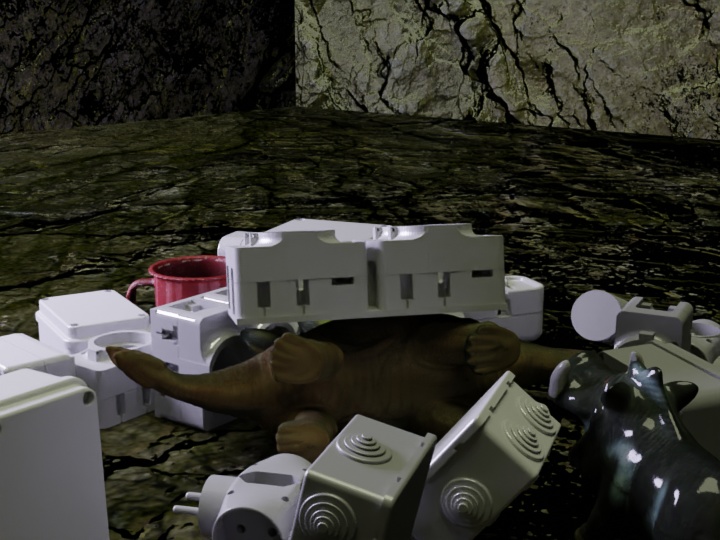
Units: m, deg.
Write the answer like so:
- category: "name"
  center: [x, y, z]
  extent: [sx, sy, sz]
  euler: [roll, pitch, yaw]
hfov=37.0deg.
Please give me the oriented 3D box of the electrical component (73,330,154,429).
- category: "electrical component"
  center: [-0.188, 0.082, 0.859]
  extent: [0.050, 0.055, 0.089]
  euler: [10, 17, 36]

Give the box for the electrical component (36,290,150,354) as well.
- category: "electrical component"
  center: [-0.234, 0.060, 0.949]
  extent: [0.078, 0.057, 0.113]
  euler: [-8, 16, -29]

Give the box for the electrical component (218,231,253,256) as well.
- category: "electrical component"
  center: [-0.102, 0.013, 1.063]
  extent: [0.059, 0.095, 0.054]
  euler: [5, 15, 20]

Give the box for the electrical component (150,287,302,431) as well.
- category: "electrical component"
  center: [-0.091, 0.062, 0.870]
  extent: [0.062, 0.089, 0.150]
  euler: [10, 17, 35]

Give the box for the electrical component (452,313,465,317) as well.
- category: "electrical component"
  center: [0.066, 0.060, 0.960]
  extent: [0.047, 0.055, 0.055]
  euler: [0, 13, -18]

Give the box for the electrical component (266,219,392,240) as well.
- category: "electrical component"
  center: [-0.033, -0.008, 0.996]
  extent: [0.109, 0.056, 0.109]
  euler: [5, 15, 21]

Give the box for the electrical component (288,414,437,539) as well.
- category: "electrical component"
  center: [-0.002, 0.133, 0.566]
  extent: [0.048, 0.099, 0.100]
  euler: [18, 18, 14]

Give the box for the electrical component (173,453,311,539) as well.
- category: "electrical component"
  center: [-0.071, 0.142, 0.639]
  extent: [0.079, 0.043, 0.077]
  euler: [3, 14, 14]

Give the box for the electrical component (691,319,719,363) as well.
- category: "electrical component"
  center: [0.273, 0.070, 0.937]
  extent: [0.079, 0.044, 0.077]
  euler: [8, 16, 30]

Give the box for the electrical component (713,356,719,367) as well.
- category: "electrical component"
  center: [0.316, 0.095, 0.835]
  extent: [0.043, 0.043, 0.081]
  euler: [-10, 17, -36]

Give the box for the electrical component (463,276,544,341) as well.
- category: "electrical component"
  center: [0.123, 0.043, 1.016]
  extent: [0.095, 0.059, 0.054]
  euler: [-6, 15, -21]

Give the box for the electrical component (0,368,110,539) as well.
- category: "electrical component"
  center: [-0.187, 0.118, 0.592]
  extent: [0.057, 0.113, 0.078]
  euler: [7, 15, 38]

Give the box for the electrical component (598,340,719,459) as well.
- category: "electrical component"
  center: [0.215, 0.100, 0.740]
  extent: [0.057, 0.078, 0.113]
  euler: [-7, 15, -16]

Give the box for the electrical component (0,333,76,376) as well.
- category: "electrical component"
  center: [-0.263, 0.088, 0.824]
  extent: [0.061, 0.061, 0.096]
  euler: [-12, 18, -42]

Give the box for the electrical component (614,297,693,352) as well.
- category: "electrical component"
  center: [0.224, 0.072, 0.829]
  extent: [0.050, 0.089, 0.056]
  euler: [7, 15, 25]

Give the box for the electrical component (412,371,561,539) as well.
- category: "electrical component"
  center: [0.070, 0.117, 0.638]
  extent: [0.048, 0.099, 0.100]
  euler: [43, 23, 6]

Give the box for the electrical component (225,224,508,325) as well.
- category: "electrical component"
  center: [0.000, 0.000, 0.773]
  extent: [0.186, 0.060, 0.105]
  euler: [-3, 3, -10]
